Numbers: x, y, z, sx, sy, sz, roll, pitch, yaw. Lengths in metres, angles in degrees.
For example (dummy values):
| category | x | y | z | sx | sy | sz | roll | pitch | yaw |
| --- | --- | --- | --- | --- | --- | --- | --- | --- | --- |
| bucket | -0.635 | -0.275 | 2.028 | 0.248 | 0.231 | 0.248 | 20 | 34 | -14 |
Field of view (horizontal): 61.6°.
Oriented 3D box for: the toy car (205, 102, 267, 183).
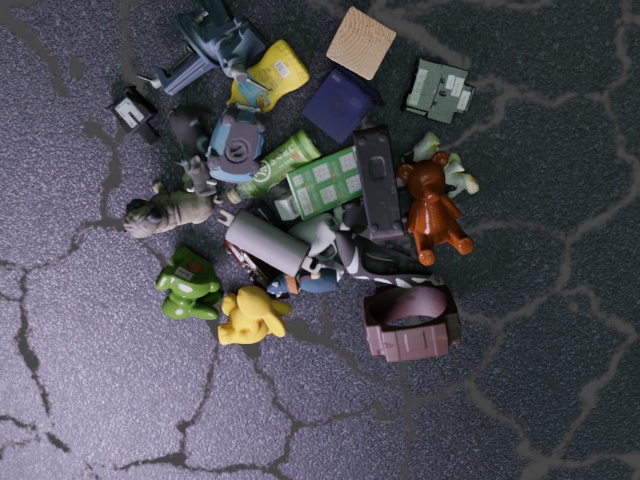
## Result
| category | x | y | z | sx | sy | sz | roll | pitch | yaw |
| --- | --- | --- | --- | --- | --- | --- | --- | --- | --- |
| toy car | -0.174 | -0.203 | 1.088 | 0.109 | 0.103 | 0.161 | 4 | 113 | -26 |

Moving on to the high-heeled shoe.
| category | x | y | z | sx | sy | sz | roll | pitch | yaw |
| --- | --- | --- | --- | --- | --- | --- | --- | --- | --- |
| high-heeled shoe | 0.142 | 0.039 | 1.166 | 0.145 | 0.086 | 0.248 | -10 | 148 | 28 |

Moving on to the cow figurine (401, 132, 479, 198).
| category | x | y | z | sx | sy | sz | roll | pitch | yaw |
| --- | --- | --- | --- | --- | --- | --- | --- | --- | --- |
| cow figurine | 0.256 | -0.142 | 1.140 | 0.167 | 0.068 | 0.098 | 43 | 112 | -9 |

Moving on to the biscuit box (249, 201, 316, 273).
| category | x | y | z | sx | sy | sz | roll | pitch | yaw |
| --- | --- | --- | --- | --- | --- | --- | --- | --- | --- |
| biscuit box | -0.092 | 0.011 | 1.215 | 0.059 | 0.063 | 0.202 | -35 | 104 | 15 |

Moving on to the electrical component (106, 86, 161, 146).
| category | x | y | z | sx | sy | sz | roll | pitch | yaw |
| --- | --- | --- | --- | --- | --- | --- | --- | --- | --- |
| electrical component | -0.382 | -0.259 | 1.137 | 0.075 | 0.048 | 0.119 | -40 | 104 | 16 |

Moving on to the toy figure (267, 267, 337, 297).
| category | x | y | z | sx | sy | sz | roll | pitch | yaw |
| --- | --- | --- | --- | --- | --- | --- | --- | --- | --- |
| toy figure | -0.038 | 0.092 | 1.178 | 0.155 | 0.058 | 0.064 | -4 | 119 | 0 |

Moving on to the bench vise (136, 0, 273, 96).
| category | x | y | z | sx | sy | sz | roll | pitch | yaw |
| --- | --- | --- | --- | --- | --- | --- | --- | --- | --- |
| bench vise | -0.226 | -0.352 | 1.035 | 0.241 | 0.129 | 0.223 | -32 | 76 | 15 |

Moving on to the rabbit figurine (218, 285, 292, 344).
| category | x | y | z | sx | sy | sz | roll | pitch | yaw |
| --- | --- | --- | --- | --- | --- | --- | --- | --- | --- |
| rabbit figurine | -0.149 | 0.168 | 1.214 | 0.162 | 0.122 | 0.173 | 17 | 140 | -1 |

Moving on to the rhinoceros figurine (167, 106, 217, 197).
| category | x | y | z | sx | sy | sz | roll | pitch | yaw |
| --- | --- | --- | --- | --- | --- | --- | --- | --- | --- |
| rhinoceros figurine | -0.257 | -0.186 | 1.120 | 0.073 | 0.112 | 0.190 | -13 | 101 | 18 |

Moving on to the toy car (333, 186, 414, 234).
| category | x | y | z | sx | sy | sz | roll | pitch | yaw |
| --- | --- | --- | --- | --- | --- | --- | --- | --- | --- |
| toy car | 0.130 | -0.067 | 1.181 | 0.202 | 0.056 | 0.073 | -14 | 103 | 6 |

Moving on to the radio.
| category | x | y | z | sx | sy | sz | roll | pitch | yaw |
| --- | --- | --- | --- | --- | --- | --- | --- | --- | --- |
| radio | 0.121 | -0.111 | 1.080 | 0.073 | 0.131 | 0.229 | -10 | 90 | 8 |

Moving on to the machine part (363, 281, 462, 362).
| category | x | y | z | sx | sy | sz | roll | pitch | yaw |
| --- | --- | --- | --- | --- | --- | --- | --- | --- | --- |
| machine part | 0.200 | 0.177 | 1.188 | 0.201 | 0.201 | 0.087 | -10 | 113 | 6 |

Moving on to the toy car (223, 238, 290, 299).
| category | x | y | z | sx | sy | sz | roll | pitch | yaw |
| --- | --- | --- | --- | --- | --- | --- | --- | --- | --- |
| toy car | -0.146 | 0.065 | 1.220 | 0.202 | 0.053 | 0.089 | 53 | 148 | -15 |

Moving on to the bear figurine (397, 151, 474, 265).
| category | x | y | z | sx | sy | sz | roll | pitch | yaw |
| --- | --- | --- | --- | --- | --- | --- | --- | --- | --- |
| bear figurine | 0.231 | -0.067 | 1.087 | 0.120 | 0.132 | 0.195 | -15 | 129 | 1 |

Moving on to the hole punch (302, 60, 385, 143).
| category | x | y | z | sx | sy | sz | roll | pitch | yaw |
| --- | --- | --- | --- | --- | --- | --- | --- | --- | --- |
| hole punch | 0.040 | -0.270 | 1.067 | 0.142 | 0.092 | 0.116 | 38 | 142 | -8 |

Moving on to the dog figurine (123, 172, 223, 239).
| category | x | y | z | sx | sy | sz | roll | pitch | yaw |
| --- | --- | --- | --- | --- | --- | --- | --- | --- | --- |
| dog figurine | -0.305 | -0.061 | 1.131 | 0.172 | 0.191 | 0.121 | -17 | 109 | 7 |

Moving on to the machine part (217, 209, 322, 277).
| category | x | y | z | sx | sy | sz | roll | pitch | yaw |
| --- | --- | --- | --- | --- | --- | --- | --- | --- | --- |
| machine part | -0.108 | 0.007 | 1.129 | 0.243 | 0.079 | 0.079 | 29 | 109 | 1 |

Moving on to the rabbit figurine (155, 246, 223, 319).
| category | x | y | z | sx | sy | sz | roll | pitch | yaw |
| --- | --- | --- | --- | --- | --- | --- | --- | --- | --- |
| rabbit figurine | -0.305 | 0.121 | 1.256 | 0.159 | 0.121 | 0.170 | 22 | 128 | -13 |

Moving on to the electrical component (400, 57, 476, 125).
| category | x | y | z | sx | sy | sz | roll | pitch | yaw |
| --- | --- | --- | --- | --- | --- | --- | --- | --- | --- |
| electrical component | 0.243 | -0.299 | 1.090 | 0.134 | 0.058 | 0.114 | 16 | 112 | -4 |

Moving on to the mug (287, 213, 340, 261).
| category | x | y | z | sx | sy | sz | roll | pitch | yaw |
| --- | --- | --- | --- | --- | --- | --- | --- | --- | --- |
| mug | -0.002 | -0.004 | 1.178 | 0.107 | 0.081 | 0.109 | -33 | 105 | 35 |
